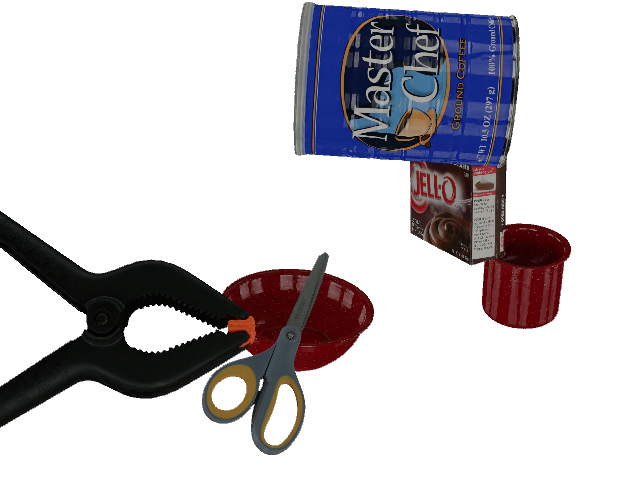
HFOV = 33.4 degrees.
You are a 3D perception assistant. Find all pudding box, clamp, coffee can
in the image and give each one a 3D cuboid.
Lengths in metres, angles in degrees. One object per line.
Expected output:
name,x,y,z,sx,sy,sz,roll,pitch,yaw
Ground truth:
pudding box,0.117,-0.038,0.923,0.039,0.090,0.114,-11,19,-23
clamp,-0.150,0.048,0.719,0.210,0.164,0.036,-5,-19,-4
coffee can,0.056,-0.104,0.719,0.140,0.103,0.103,4,0,2

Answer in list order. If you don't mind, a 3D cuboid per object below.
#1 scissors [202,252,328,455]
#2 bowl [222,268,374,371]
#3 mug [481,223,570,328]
scissors,-0.047,0.088,0.927,0.096,0.201,0.016,10,-33,-8
bowl,-0.026,0.090,1.122,0.162,0.055,0.162,3,26,-2
mug,0.211,0.033,1.137,0.093,0.081,0.117,-6,30,-8
